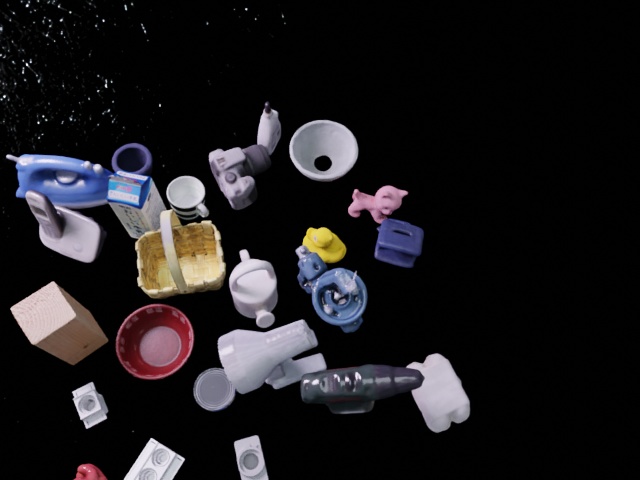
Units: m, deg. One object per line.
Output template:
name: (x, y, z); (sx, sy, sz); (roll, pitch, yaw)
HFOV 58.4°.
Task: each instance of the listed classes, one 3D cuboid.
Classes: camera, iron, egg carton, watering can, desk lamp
camera: (-0.182, -0.170, 1.371); (0.137, 0.101, 0.143); (-26, 71, -14)
iron: (-0.572, -0.152, 1.316); (0.258, 0.141, 0.118); (2, 67, -3)
egg carton: (0.248, 0.321, 1.210); (0.107, 0.069, 0.150); (-22, 70, -12)
watering can: (-0.136, 0.099, 1.210); (0.101, 0.194, 0.172); (-38, 74, -17)
desk lamp: (-0.091, 0.228, 1.148); (0.203, 0.213, 0.118); (-19, 69, -11)

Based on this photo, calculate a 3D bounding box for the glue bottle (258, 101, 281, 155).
glue bottle: (-0.123, -0.279, 1.382); (0.037, 0.173, 0.078); (23, 68, 6)

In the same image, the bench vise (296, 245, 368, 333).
bench vise: (0.013, 0.095, 1.208); (0.207, 0.220, 0.122); (33, 69, 10)

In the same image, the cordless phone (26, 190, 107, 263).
cordless phone: (-0.554, -0.034, 1.244); (0.147, 0.185, 0.094); (19, 67, 5)

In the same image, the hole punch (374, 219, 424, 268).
hole punch: (0.183, -0.002, 1.330); (0.108, 0.091, 0.101); (14, 67, 3)

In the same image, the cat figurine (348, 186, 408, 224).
cat figurine: (0.137, -0.095, 1.351); (0.127, 0.118, 0.067); (13, 67, 2)

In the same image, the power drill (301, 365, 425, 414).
power drill: (0.075, 0.294, 1.134); (0.229, 0.208, 0.075); (-3, 67, -5)

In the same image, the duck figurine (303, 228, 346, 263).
duck figurine: (0.012, 0.005, 1.318); (0.104, 0.086, 0.077); (24, 68, 7)

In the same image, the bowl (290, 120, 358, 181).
bowl: (0.008, -0.208, 1.414); (0.167, 0.075, 0.167); (1, 67, -3)

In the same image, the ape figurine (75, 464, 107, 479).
ape figurine: (-0.448, 0.470, 1.089); (0.076, 0.092, 0.078); (20, 67, 5)

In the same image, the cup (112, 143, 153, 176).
cup: (-0.438, -0.156, 1.351); (0.091, 0.095, 0.118); (14, 67, 2)
